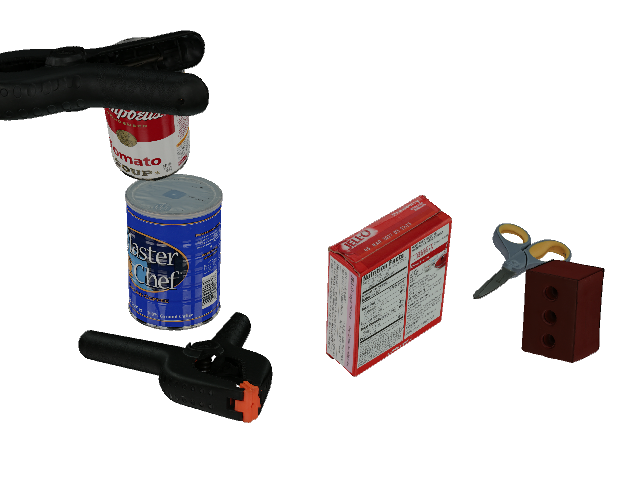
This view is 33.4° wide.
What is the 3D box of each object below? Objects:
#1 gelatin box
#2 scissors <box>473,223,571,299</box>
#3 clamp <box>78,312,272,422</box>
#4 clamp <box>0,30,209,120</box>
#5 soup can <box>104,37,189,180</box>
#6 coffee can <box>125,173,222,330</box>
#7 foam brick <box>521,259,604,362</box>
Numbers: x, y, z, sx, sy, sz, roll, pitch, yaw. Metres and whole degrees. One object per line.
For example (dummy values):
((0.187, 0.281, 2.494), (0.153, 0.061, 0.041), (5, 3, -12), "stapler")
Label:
((0.039, 0.027, 0.623), (0.073, 0.089, 0.030), (-30, 49, -29), "gelatin box")
((0.192, 0.019, 1.130), (0.201, 0.016, 0.096), (-12, 38, -44), "scissors")
((-0.094, 0.104, 0.918), (0.164, 0.036, 0.210), (-9, 16, -34), "clamp")
((-0.148, -0.104, 0.668), (0.171, 0.039, 0.120), (1, 20, 2), "clamp")
((-0.143, -0.106, 0.872), (0.068, 0.068, 0.102), (0, -36, -4), "soup can")
((-0.159, 0.012, 1.159), (0.103, 0.140, 0.103), (3, 27, -2), "coffee can")
((0.214, 0.061, 0.941), (0.053, 0.078, 0.051), (11, 19, 39), "foam brick")
